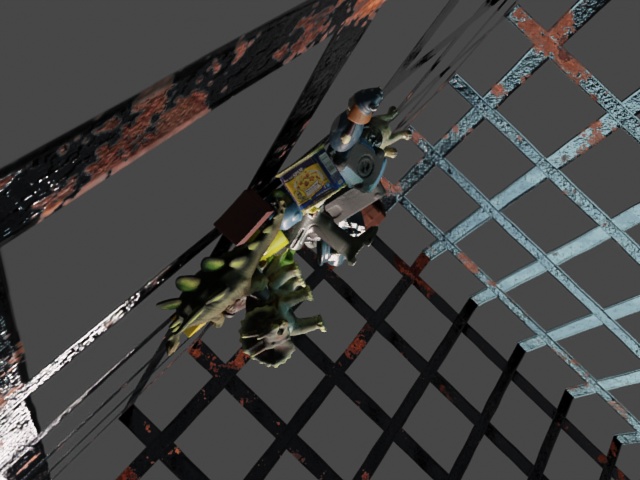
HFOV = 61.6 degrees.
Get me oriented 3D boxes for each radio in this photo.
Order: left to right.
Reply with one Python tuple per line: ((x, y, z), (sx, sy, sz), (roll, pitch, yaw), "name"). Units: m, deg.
((0.041, -0.107, 1.320), (0.230, 0.073, 0.131), (-32, -149, 7), "radio")

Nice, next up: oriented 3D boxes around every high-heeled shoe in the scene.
((-0.168, 0.087, 1.252), (0.086, 0.145, 0.248), (-45, 177, -8), "high-heeled shoe")

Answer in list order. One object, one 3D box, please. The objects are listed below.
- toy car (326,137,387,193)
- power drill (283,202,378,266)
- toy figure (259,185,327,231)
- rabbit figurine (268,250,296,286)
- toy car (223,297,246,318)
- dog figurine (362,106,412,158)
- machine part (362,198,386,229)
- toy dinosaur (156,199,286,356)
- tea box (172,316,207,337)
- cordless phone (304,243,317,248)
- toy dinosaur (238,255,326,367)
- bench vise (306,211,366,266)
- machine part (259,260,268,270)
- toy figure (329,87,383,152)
((0.065, -0.177, 1.198), (0.103, 0.161, 0.109), (20, -96, 50), "toy car")
((0.024, -0.046, 1.203), (0.232, 0.207, 0.086), (-57, -171, 31), "power drill")
((-0.057, -0.081, 1.079), (0.180, 0.089, 0.082), (-36, 175, -26), "toy figure")
((-0.136, 0.052, 1.530), (0.170, 0.121, 0.159), (96, 3, -64), "rabbit figurine")
((-0.179, 0.139, 1.387), (0.089, 0.053, 0.202), (-52, 171, 24), "toy car")
((0.121, -0.257, 1.400), (0.190, 0.121, 0.172), (-26, 163, -41), "dog figurine")
((0.107, -0.133, 1.649), (0.087, 0.201, 0.201), (-39, -165, 18), "machine part")
((-0.186, 0.080, 1.034), (0.471, 0.105, 0.198), (-49, 170, 23), "toy dinosaur")
((-0.286, 0.155, 1.358), (0.169, 0.068, 0.098), (-47, 178, 24), "tea box")
((0.015, -0.058, 1.522), (0.184, 0.146, 0.089), (-26, -147, 17), "cordless phone")
((-0.111, 0.149, 1.244), (0.192, 0.131, 0.405), (-21, -155, -7), "toy dinosaur")
((-0.004, -0.013, 1.436), (0.223, 0.241, 0.129), (99, -12, -56), "bench vise")
((-0.201, 0.076, 1.463), (0.079, 0.079, 0.243), (-45, 179, -32), "machine part")
((0.064, -0.222, 0.977), (0.058, 0.064, 0.154), (-3, 152, -26), "toy figure")
